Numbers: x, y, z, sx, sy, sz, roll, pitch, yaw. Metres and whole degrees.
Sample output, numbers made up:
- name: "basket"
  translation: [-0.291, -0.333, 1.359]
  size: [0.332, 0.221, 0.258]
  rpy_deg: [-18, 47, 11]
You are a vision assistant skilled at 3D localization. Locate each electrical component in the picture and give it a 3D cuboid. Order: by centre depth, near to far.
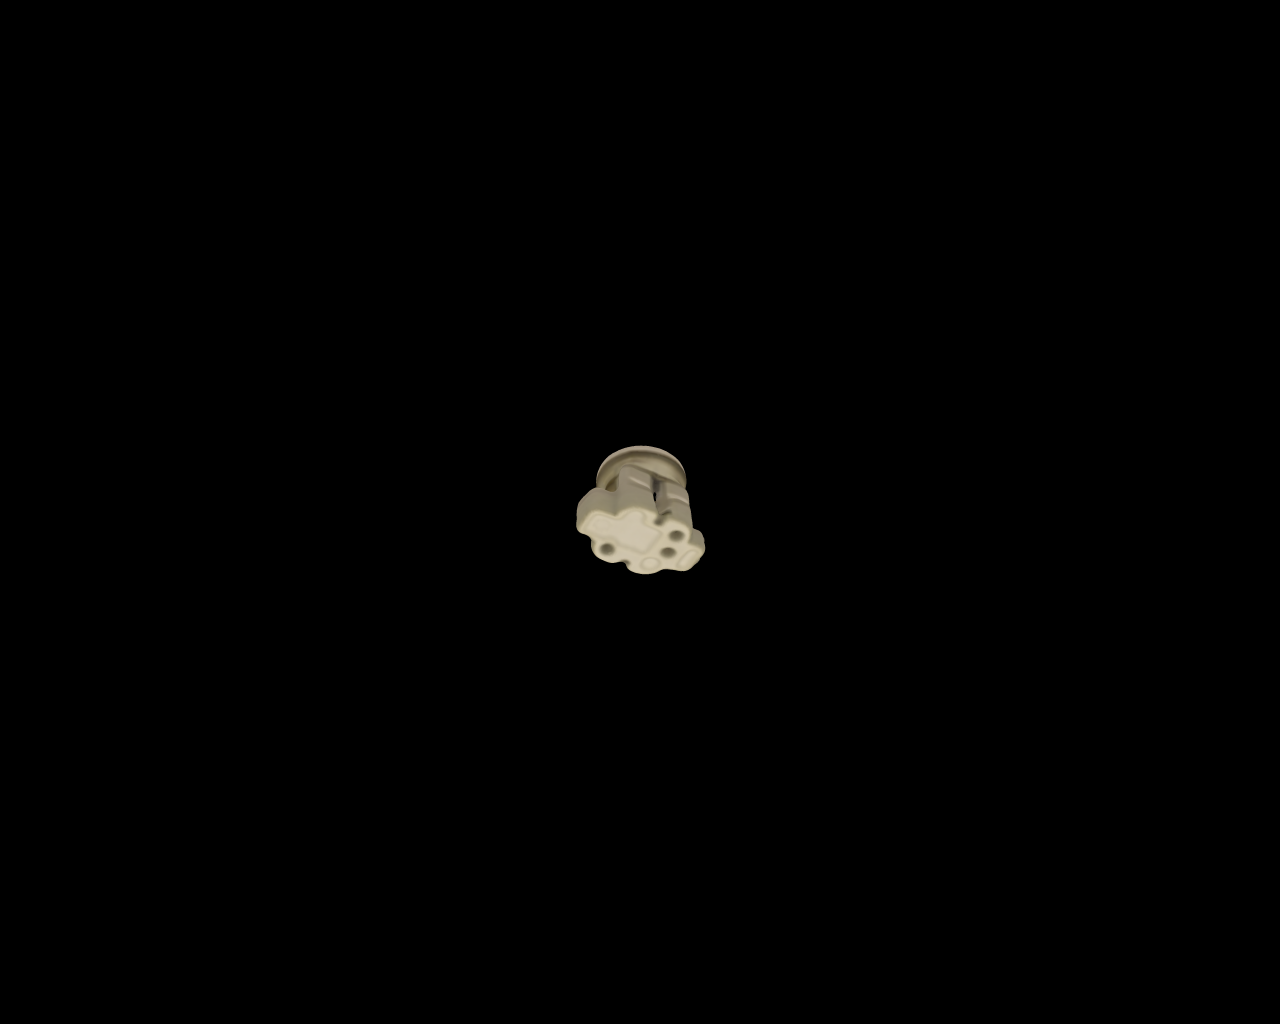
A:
- name: "electrical component"
  translation: [0.001, -0.003, 0.650]
  size: [0.078, 0.057, 0.058]
  rpy_deg: [22, -48, -21]
